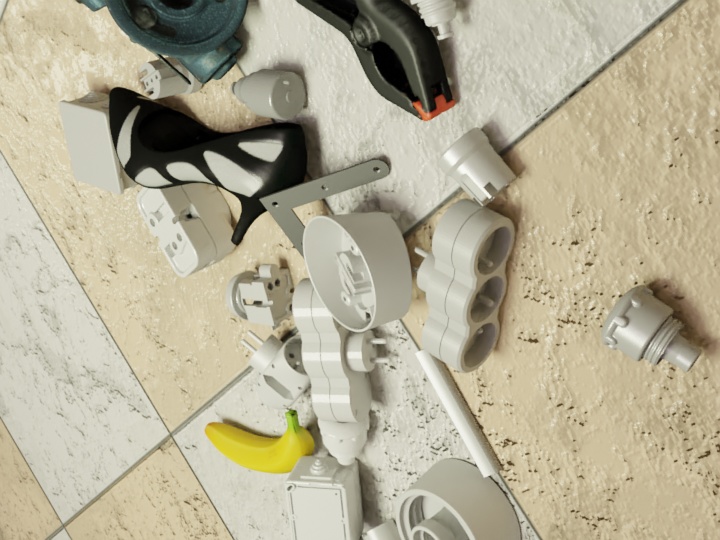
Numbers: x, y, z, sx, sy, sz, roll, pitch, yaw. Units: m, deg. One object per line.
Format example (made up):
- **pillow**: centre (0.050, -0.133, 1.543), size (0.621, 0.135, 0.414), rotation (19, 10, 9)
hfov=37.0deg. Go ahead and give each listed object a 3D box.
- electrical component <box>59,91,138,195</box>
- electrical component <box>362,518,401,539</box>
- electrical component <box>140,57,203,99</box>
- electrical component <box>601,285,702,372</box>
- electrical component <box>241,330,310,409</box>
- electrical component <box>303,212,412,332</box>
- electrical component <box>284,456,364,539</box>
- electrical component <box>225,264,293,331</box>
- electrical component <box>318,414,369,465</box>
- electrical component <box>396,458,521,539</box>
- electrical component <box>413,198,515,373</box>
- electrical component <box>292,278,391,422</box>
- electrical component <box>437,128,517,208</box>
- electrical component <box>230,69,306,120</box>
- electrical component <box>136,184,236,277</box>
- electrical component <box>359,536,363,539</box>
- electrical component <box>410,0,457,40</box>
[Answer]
- **electrical component**: centre (-0.262, -0.134, 1.121), size (0.100, 0.048, 0.099), rotation (19, 124, 41)
- **electrical component**: centre (0.027, 0.269, 1.039), size (0.046, 0.040, 0.040), rotation (61, 142, 12)
- **electrical component**: centre (-0.175, -0.180, 0.996), size (0.040, 0.046, 0.040), rotation (26, 127, 41)
- **electrical component**: centre (0.196, 0.043, 0.715), size (0.062, 0.048, 0.048), rotation (36, 135, 21)
- **electrical component**: centre (-0.082, 0.088, 1.043), size (0.079, 0.043, 0.077), rotation (39, 139, 1)
- **electrical component**: centre (0.000, 0.000, 0.877), size (0.099, 0.064, 0.099), rotation (169, 90, -70)
- **electrical component**: centre (-0.033, 0.223, 1.053), size (0.062, 0.061, 0.096), rotation (0, 110, 15)
- **electrical component**: centre (-0.095, 0.025, 1.030), size (0.055, 0.048, 0.066), rotation (1, 113, 40)
- **electrical component**: centre (-0.014, 0.158, 1.018), size (0.048, 0.048, 0.062), rotation (30, 139, 34)
- **electrical component**: centre (0.079, 0.227, 0.938), size (0.108, 0.060, 0.108), rotation (26, 130, 37)
- **electrical component**: centre (0.069, 0.007, 0.828), size (0.074, 0.052, 0.138), rotation (31, 132, 34)
- **electrical component**: centre (-0.008, 0.072, 0.955), size (0.074, 0.052, 0.138), rotation (-2, 112, 23)
- **electrical component**: centre (0.085, -0.073, 0.775), size (0.046, 0.040, 0.040), rotation (50, 140, 7)
- **electrical component**: centre (-0.081, -0.151, 0.915), size (0.078, 0.040, 0.040), rotation (16, 123, 43)
- **electrical component**: centre (-0.167, -0.049, 1.055), size (0.095, 0.059, 0.054), rotation (59, 142, 4)
- **electrical component**: centre (0.001, 0.321, 1.081), size (0.062, 0.061, 0.096), rotation (-17, 98, 51)
- **electrical component**: centre (0.049, -0.198, 0.741), size (0.040, 0.040, 0.078), rotation (-3, 109, 49)
